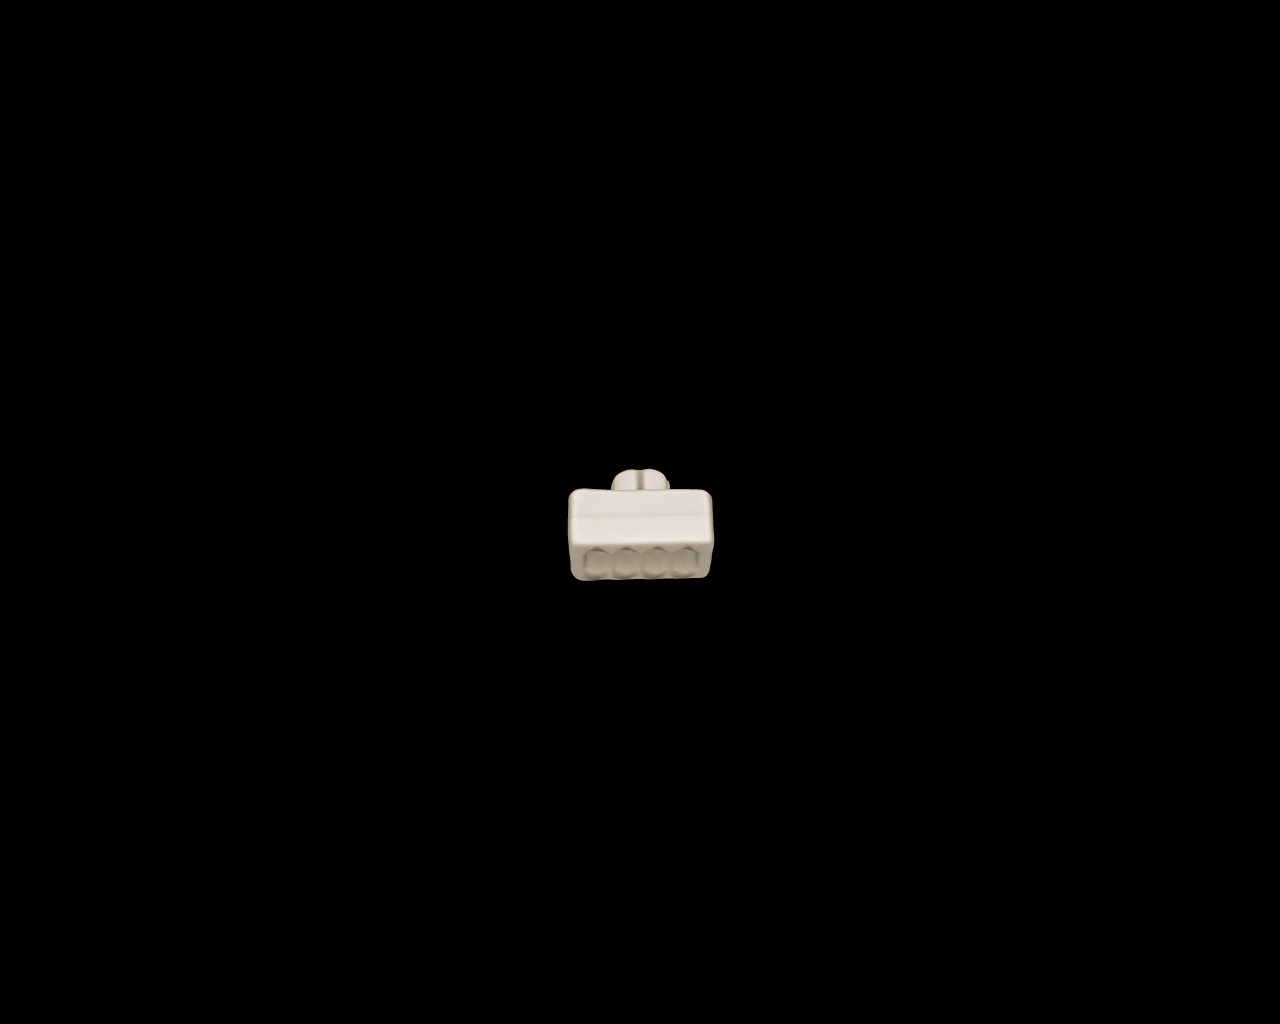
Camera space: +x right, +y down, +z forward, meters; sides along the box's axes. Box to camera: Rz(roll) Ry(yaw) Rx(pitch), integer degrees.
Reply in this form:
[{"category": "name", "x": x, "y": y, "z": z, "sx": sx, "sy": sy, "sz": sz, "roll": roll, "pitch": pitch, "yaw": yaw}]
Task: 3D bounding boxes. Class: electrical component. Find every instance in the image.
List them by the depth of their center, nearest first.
[{"category": "electrical component", "x": 0.001, "y": -0.003, "z": 0.650, "sx": 0.083, "sy": 0.076, "sz": 0.047, "roll": 0, "pitch": -28, "yaw": 0}]
